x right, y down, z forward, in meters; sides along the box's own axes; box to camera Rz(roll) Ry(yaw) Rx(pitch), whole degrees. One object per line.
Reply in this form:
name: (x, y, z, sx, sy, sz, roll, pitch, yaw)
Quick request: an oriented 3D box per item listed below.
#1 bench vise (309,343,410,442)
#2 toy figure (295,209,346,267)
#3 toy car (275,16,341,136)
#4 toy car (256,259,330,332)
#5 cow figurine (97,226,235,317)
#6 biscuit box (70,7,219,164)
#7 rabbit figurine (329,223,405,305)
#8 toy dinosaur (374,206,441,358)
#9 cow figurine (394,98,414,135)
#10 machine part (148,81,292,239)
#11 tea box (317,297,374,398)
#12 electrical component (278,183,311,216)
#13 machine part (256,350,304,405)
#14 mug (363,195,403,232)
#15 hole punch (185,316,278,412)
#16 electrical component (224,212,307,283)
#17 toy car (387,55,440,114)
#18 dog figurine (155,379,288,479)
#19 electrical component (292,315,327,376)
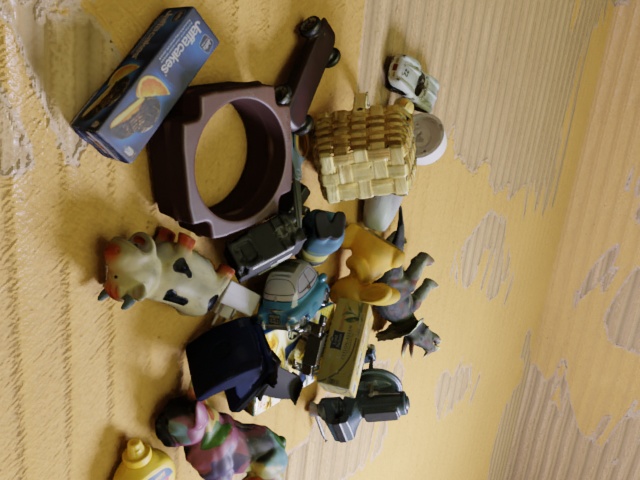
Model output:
bench vise: (0.088, 0.329, 1.200, 0.128, 0.224, 0.241, 58, 24, -28)
toy figure: (-0.006, -0.004, 0.927, 0.089, 0.082, 0.180, -64, -172, -12)
toy car: (-0.025, -0.266, 0.867, 0.089, 0.053, 0.202, 39, 64, -50)
toy car: (-0.053, 0.085, 0.923, 0.162, 0.109, 0.102, -46, 133, -58)
cow figurine: (-0.214, 0.050, 0.733, 0.194, 0.086, 0.127, 46, 61, -52)
biscuit box: (-0.208, -0.192, 0.654, 0.202, 0.059, 0.062, -60, 142, -17)
rabbit figurine: (0.094, 0.074, 1.114, 0.173, 0.162, 0.121, -54, 156, 5)
toy dinosaur: (0.179, 0.118, 1.257, 0.192, 0.131, 0.404, -53, 135, -26)
cow figurine: (0.142, -0.211, 1.109, 0.098, 0.068, 0.167, -8, 109, -45)
machine part: (-0.135, -0.117, 0.760, 0.201, 0.087, 0.201, -26, 123, -46)
tea box: (0.052, 0.209, 1.044, 0.098, 0.068, 0.169, 72, 31, -61)
electrical component: (-0.046, -0.068, 0.891, 0.063, 0.094, 0.021, -57, 138, -19)
machine part: (-0.075, 0.238, 0.915, 0.138, 0.039, 0.084, 44, 64, -49)
mug: (0.131, -0.077, 1.149, 0.109, 0.081, 0.107, -44, 152, -72)
hole punch: (-0.138, 0.185, 0.825, 0.092, 0.142, 0.116, 32, 108, -37)
electrical component: (-0.089, 0.015, 0.841, 0.115, 0.134, 0.058, -26, 83, -16)
toy car: (0.204, -0.329, 1.146, 0.201, 0.056, 0.073, 14, 93, -54)
dog figurine: (-0.155, 0.309, 0.866, 0.192, 0.109, 0.219, -13, 120, -9)
electrical component: (-0.018, 0.189, 0.967, 0.078, 0.045, 0.102, -44, 146, -76)
